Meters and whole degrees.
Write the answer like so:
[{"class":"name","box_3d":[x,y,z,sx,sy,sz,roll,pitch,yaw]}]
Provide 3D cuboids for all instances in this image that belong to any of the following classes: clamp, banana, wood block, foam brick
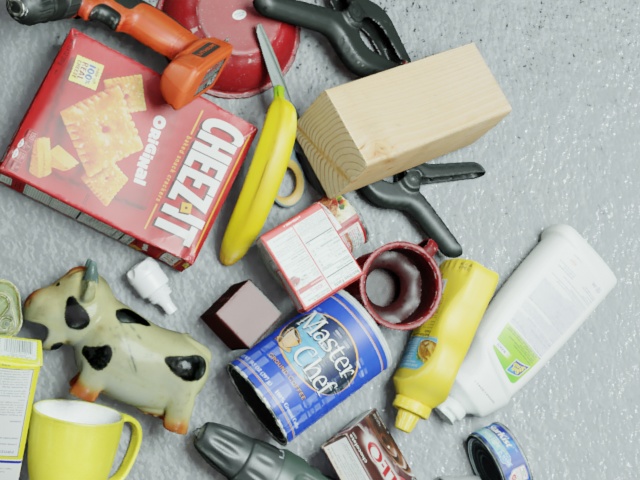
[{"class":"clamp","box_3d":[0.100,-0.052,1.181,0.171,0.039,0.120,15,62,-12]},{"class":"banana","box_3d":[-0.060,-0.060,1.094,0.037,0.069,0.198,19,97,-8]},{"class":"clamp","box_3d":[0.021,-0.237,1.154,0.210,0.036,0.164,47,49,-19]},{"class":"wood block","box_3d":[0.088,-0.128,1.131,0.205,0.090,0.091,-23,80,-31]},{"class":"foam brick","box_3d":[-0.081,0.077,1.097,0.051,0.078,0.053,46,72,-8]}]

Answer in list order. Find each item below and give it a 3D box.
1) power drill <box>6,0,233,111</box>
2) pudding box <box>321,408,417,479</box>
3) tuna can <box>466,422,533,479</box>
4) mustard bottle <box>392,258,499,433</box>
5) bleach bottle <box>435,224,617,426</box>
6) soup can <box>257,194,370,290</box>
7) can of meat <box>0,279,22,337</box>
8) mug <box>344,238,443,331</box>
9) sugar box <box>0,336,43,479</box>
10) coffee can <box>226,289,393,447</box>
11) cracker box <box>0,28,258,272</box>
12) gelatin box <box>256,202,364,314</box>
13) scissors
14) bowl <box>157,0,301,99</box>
[{"class":"power drill","box_3d":[-0.190,-0.206,1.037,0.187,0.057,0.184,37,32,2]},{"class":"pudding box","box_3d":[0.057,0.242,1.112,0.039,0.089,0.113,-34,85,23]},{"class":"tuna can","box_3d":[0.194,0.244,1.161,0.033,0.086,0.086,-21,91,-16]},{"class":"mustard bottle","box_3d":[0.125,0.116,1.146,0.058,0.096,0.191,28,77,-14]},{"class":"bleach bottle","box_3d":[0.216,0.102,1.194,0.250,0.068,0.102,-44,96,-13]},{"class":"soup can","box_3d":[-0.007,0.001,1.131,0.102,0.069,0.068,-34,95,-17]},{"class":"can of meat","box_3d":[-0.337,0.071,1.015,0.102,0.084,0.057,-6,87,-17]},{"class":"mug","box_3d":[0.081,0.042,1.147,0.093,0.082,0.117,44,75,-9]},{"class":"sugar box","box_3d":[-0.318,0.171,0.989,0.093,0.048,0.176,10,118,-17]},{"class":"coffee can","box_3d":[-0.011,0.129,1.099,0.140,0.103,0.103,-35,95,-17]},{"class":"cracker box","box_3d":[-0.193,-0.088,1.080,0.213,0.072,0.164,27,76,-13]},{"class":"gelatin box","box_3d":[-0.011,0.018,1.076,0.073,0.030,0.089,-32,90,-16]},{"class":"scissors","box_3d":[-0.046,-0.119,1.132,0.096,0.016,0.201,-38,112,-8]},{"class":"bowl","box_3d":[-0.091,-0.235,1.135,0.162,0.055,0.162,1,85,-16]}]
